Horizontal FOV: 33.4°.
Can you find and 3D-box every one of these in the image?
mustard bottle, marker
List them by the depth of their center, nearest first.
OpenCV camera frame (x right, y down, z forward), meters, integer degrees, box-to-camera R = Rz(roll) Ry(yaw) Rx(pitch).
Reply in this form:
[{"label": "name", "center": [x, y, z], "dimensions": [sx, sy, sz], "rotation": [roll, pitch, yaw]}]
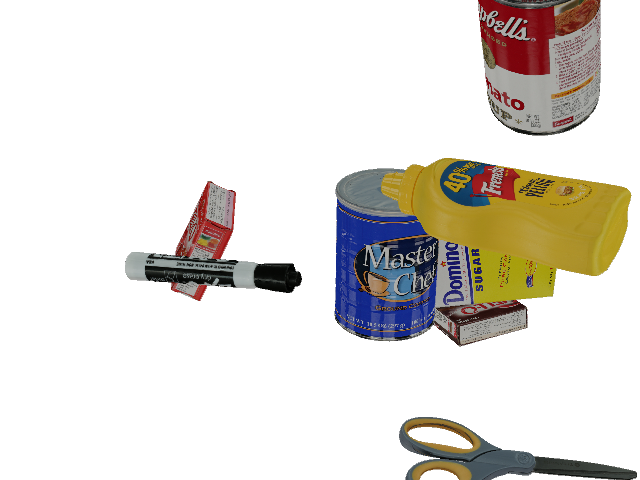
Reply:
[{"label": "marker", "center": [-0.069, 0.020, 0.689], "dimensions": [0.121, 0.020, 0.020], "rotation": [4, 1, 21]}, {"label": "mustard bottle", "center": [0.137, -0.026, 0.836], "dimensions": [0.192, 0.058, 0.096], "rotation": [13, 33, 26]}]

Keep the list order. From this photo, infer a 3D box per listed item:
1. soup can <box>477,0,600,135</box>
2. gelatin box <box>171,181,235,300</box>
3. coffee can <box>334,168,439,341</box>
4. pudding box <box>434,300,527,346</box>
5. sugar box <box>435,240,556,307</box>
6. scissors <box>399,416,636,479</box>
[{"label": "soup can", "center": [0.125, -0.118, 0.608], "dimensions": [0.068, 0.068, 0.102], "rotation": [0, -37, 14]}, {"label": "gelatin box", "center": [-0.102, -0.001, 0.925], "dimensions": [0.030, 0.073, 0.089], "rotation": [22, 22, -14]}, {"label": "coffee can", "center": [0.065, 0.013, 1.047], "dimensions": [0.103, 0.140, 0.103], "rotation": [0, 26, 0]}, {"label": "pudding box", "center": [0.226, 0.107, 1.527], "dimensions": [0.113, 0.039, 0.090], "rotation": [-15, 21, -16]}, {"label": "sugar box", "center": [0.200, 0.027, 1.280], "dimensions": [0.176, 0.093, 0.048], "rotation": [-6, 20, -23]}, {"label": "scissors", "center": [0.159, 0.199, 0.898], "dimensions": [0.202, 0.016, 0.096], "rotation": [15, 40, 15]}]
